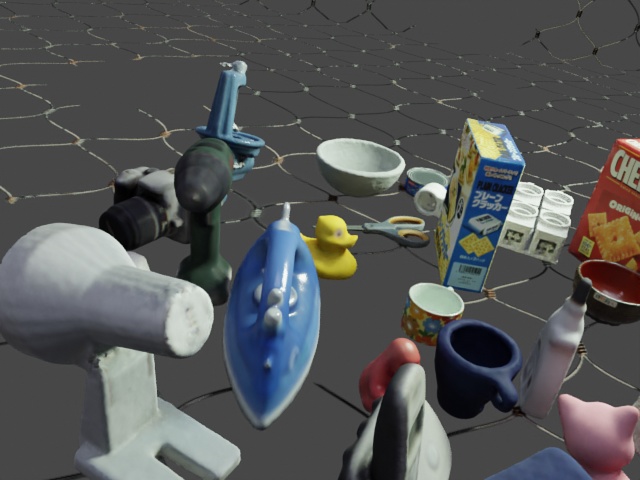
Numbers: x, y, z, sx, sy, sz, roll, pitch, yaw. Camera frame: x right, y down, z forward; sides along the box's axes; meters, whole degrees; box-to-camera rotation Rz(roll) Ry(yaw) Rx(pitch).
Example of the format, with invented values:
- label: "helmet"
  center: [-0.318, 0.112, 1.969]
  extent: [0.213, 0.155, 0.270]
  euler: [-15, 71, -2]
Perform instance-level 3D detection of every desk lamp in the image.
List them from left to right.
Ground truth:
- label: "desk lamp"
  center: [-0.167, 0.105, 0.499]
  extent: [0.202, 0.213, 0.118]
  euler: [22, 34, 21]

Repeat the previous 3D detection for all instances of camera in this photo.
- label: "camera"
  center: [-0.260, -0.049, 0.837]
  extent: [0.142, 0.101, 0.137]
  euler: [25, 35, 25]

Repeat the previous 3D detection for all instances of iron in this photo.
- label: "iron"
  center: [-0.051, 0.071, 0.657]
  extent: [0.118, 0.141, 0.258]
  euler: [6, 31, -5]

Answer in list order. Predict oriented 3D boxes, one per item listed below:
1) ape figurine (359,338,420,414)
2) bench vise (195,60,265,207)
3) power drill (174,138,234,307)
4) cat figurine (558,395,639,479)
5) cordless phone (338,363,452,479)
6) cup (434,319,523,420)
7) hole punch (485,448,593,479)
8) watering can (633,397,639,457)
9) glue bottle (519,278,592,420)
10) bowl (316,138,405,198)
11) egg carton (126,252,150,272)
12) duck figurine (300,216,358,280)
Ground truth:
- label: "ape figurine"
  center: [0.082, 0.147, 0.616]
  extent: [0.078, 0.092, 0.076]
  euler: [-15, 38, -34]
- label: "bench vise"
  center: [-0.155, -0.176, 0.958]
  extent: [0.121, 0.220, 0.207]
  euler: [7, 31, -3]
- label: "power drill"
  center: [-0.146, -0.025, 0.723]
  extent: [0.075, 0.208, 0.229]
  euler: [4, 31, -8]
- label: "cat figurine"
  center: [0.271, 0.210, 0.537]
  extent: [0.067, 0.118, 0.127]
  euler: [-1, 32, -16]
- label: "cordless phone"
  center: [0.077, 0.165, 0.494]
  extent: [0.094, 0.185, 0.148]
  euler: [18, 32, 15]
- label: "cup"
  center: [0.168, 0.157, 0.619]
  extent: [0.092, 0.095, 0.117]
  euler: [-2, 33, -18]
- label: "hole punch"
  center: [0.186, 0.246, 0.482]
  extent: [0.101, 0.091, 0.108]
  euler: [-4, 33, -21]
- label: "watering can"
  center: [0.407, 0.155, 0.590]
  extent: [0.101, 0.194, 0.172]
  euler: [-2, 33, -18]
- label: "glue bottle"
  center: [0.266, 0.115, 0.638]
  extent: [0.037, 0.173, 0.078]
  euler: [17, 32, 13]
- label: "bowl"
  center: [0.071, -0.127, 1.078]
  extent: [0.167, 0.075, 0.167]
  euler: [7, 31, -4]
- label: "egg carton"
  center: [-0.257, 0.070, 0.673]
  extent: [0.107, 0.069, 0.150]
  euler: [3, 32, -10]
- label: "duck figurine"
  center: [0.008, 0.003, 0.837]
  extent: [0.104, 0.086, 0.078]
  euler: [17, 32, 13]
